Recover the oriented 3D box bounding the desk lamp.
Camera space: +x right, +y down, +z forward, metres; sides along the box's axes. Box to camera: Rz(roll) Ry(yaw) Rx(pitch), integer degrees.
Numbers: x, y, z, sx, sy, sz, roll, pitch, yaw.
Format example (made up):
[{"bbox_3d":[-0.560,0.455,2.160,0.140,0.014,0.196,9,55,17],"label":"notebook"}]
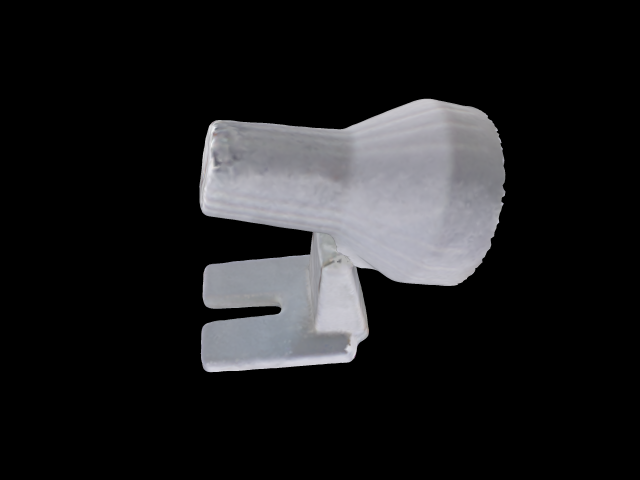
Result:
[{"bbox_3d":[0.004,0.001,0.400,0.203,0.214,0.118,-5,53,-4],"label":"desk lamp"}]
